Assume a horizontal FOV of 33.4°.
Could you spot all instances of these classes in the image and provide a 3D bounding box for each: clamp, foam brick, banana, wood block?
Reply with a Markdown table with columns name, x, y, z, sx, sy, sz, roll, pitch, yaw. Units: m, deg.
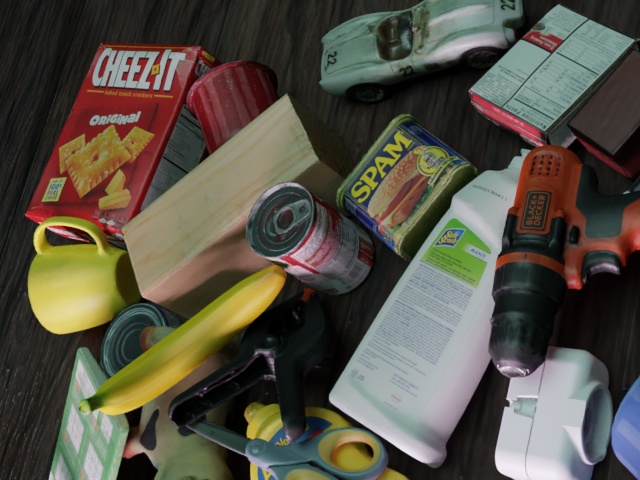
| name | x | y | z | sx | sy | sz | roll | pitch | yaw |
| --- | --- | --- | --- | --- | --- | --- | --- | --- | --- |
| clamp | -0.032 | 0.103 | 0.872 | 0.120 | 0.039 | 0.171 | 14 | 44 | 31 |
| foam brick | 0.239 | -0.095 | 0.811 | 0.078 | 0.053 | 0.051 | -49 | 49 | 6 |
| banana | -0.109 | 0.089 | 0.880 | 0.197 | 0.070 | 0.037 | -37 | 92 | -14 |
| wood block | -0.070 | -0.025 | 0.979 | 0.206 | 0.090 | 0.090 | -37 | 52 | 17 |

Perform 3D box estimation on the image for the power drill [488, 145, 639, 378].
| name | x | y | z | sx | sy | sz | roll | pitch | yaw |
| --- | --- | --- | --- | --- | --- | --- | --- | --- | --- |
| power drill | 0.215 | 0.016 | 0.736 | 0.188 | 0.057 | 0.184 | 4 | 62 | 23 |

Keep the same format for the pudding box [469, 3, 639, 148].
| name | x | y | z | sx | sy | sz | roll | pitch | yaw |
| --- | --- | --- | --- | --- | --- | --- | --- | --- | --- |
| pudding box | 0.190 | -0.129 | 0.858 | 0.113 | 0.039 | 0.090 | -45 | 50 | -6 |

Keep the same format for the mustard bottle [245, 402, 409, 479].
| name | x | y | z | sx | sy | sz | roll | pitch | yaw |
| --- | --- | --- | --- | --- | --- | --- | --- | --- | --- |
| mustard bottle | 0.000 | 0.189 | 0.848 | 0.096 | 0.058 | 0.192 | -50 | 48 | -3 |

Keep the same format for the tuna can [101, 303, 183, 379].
| name | x | y | z | sx | sy | sz | roll | pitch | yaw |
| --- | --- | --- | --- | --- | --- | --- | --- | --- | --- |
| tuna can | -0.170 | 0.105 | 1.028 | 0.086 | 0.033 | 0.086 | -16 | 60 | 30 |

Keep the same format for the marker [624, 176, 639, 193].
| name | x | y | z | sx | sy | sz | roll | pitch | yaw |
| --- | --- | --- | --- | --- | --- | --- | --- | --- | --- |
| marker | 0.216 | -0.009 | 0.809 | 0.121 | 0.020 | 0.020 | -47 | 50 | 9 |

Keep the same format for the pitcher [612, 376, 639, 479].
| name | x | y | z | sx | sy | sz | roll | pitch | yaw |
| --- | --- | --- | --- | --- | --- | --- | --- | --- | --- |
| pitcher | 0.293 | 0.152 | 0.608 | 0.149 | 0.145 | 0.243 | -27 | 44 | -18 |

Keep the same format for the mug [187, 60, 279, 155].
| name | x | y | z | sx | sy | sz | roll | pitch | yaw |
| --- | --- | --- | --- | --- | --- | --- | --- | --- | --- |
| mug | -0.078 | -0.104 | 1.033 | 0.117 | 0.093 | 0.081 | -55 | 46 | 44 |

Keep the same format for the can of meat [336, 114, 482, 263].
| name | x | y | z | sx | sy | sz | roll | pitch | yaw |
| --- | --- | --- | --- | --- | --- | --- | --- | --- | --- |
| can of meat | 0.077 | -0.042 | 0.902 | 0.102 | 0.057 | 0.084 | -51 | 52 | 6 |

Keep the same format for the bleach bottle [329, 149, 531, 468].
| name | x | y | z | sx | sy | sz | roll | pitch | yaw |
| --- | --- | --- | --- | --- | --- | --- | --- | --- | --- |
| bleach bottle | 0.112 | 0.044 | 0.833 | 0.103 | 0.068 | 0.251 | 29 | 84 | 35 |

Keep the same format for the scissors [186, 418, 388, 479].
| name | x | y | z | sx | sy | sz | roll | pitch | yaw |
| --- | --- | --- | --- | --- | --- | --- | --- | --- | --- |
| scissors | -0.028 | 0.156 | 0.833 | 0.096 | 0.016 | 0.202 | -41 | 47 | -17 |

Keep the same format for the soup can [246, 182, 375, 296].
| name | x | y | z | sx | sy | sz | roll | pitch | yaw |
| --- | --- | --- | --- | --- | --- | --- | --- | --- | --- |
| soup can | -0.006 | 0.001 | 0.911 | 0.069 | 0.102 | 0.068 | -16 | 60 | 30 |

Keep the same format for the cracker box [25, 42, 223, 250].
| name | x | y | z | sx | sy | sz | roll | pitch | yaw |
| --- | --- | --- | --- | --- | --- | --- | --- | --- | --- |
| cracker box | -0.200 | -0.100 | 1.122 | 0.164 | 0.072 | 0.213 | 10 | 74 | 38 |
